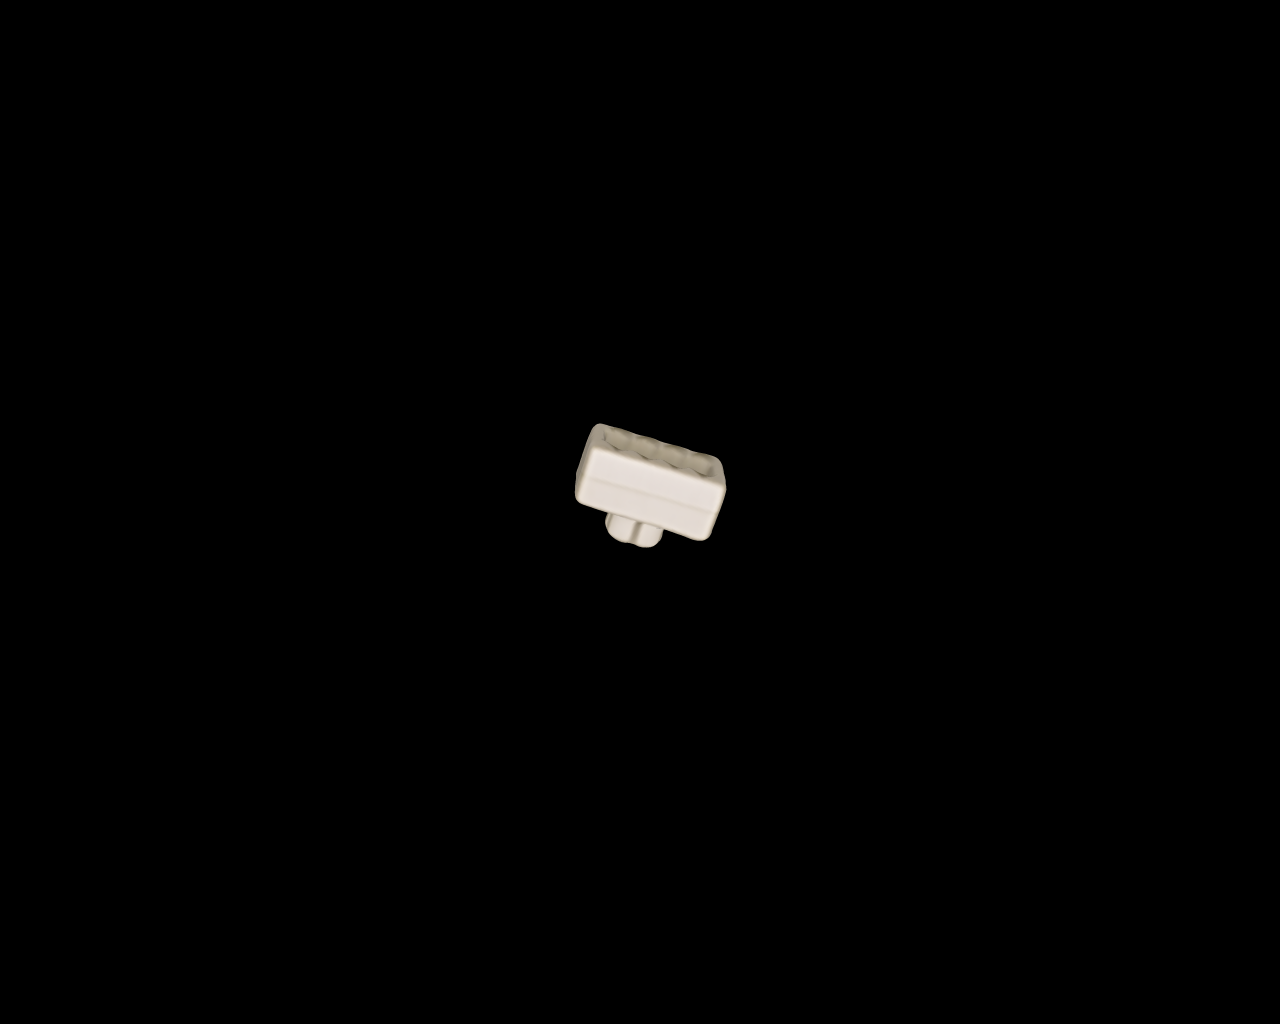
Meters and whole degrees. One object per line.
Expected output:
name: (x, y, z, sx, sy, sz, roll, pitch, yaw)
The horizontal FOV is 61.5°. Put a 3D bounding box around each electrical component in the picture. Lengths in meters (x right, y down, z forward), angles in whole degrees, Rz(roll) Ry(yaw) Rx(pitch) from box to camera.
electrical component: (0.001, -0.003, 0.650, 0.083, 0.075, 0.047, 17, 22, -7)
